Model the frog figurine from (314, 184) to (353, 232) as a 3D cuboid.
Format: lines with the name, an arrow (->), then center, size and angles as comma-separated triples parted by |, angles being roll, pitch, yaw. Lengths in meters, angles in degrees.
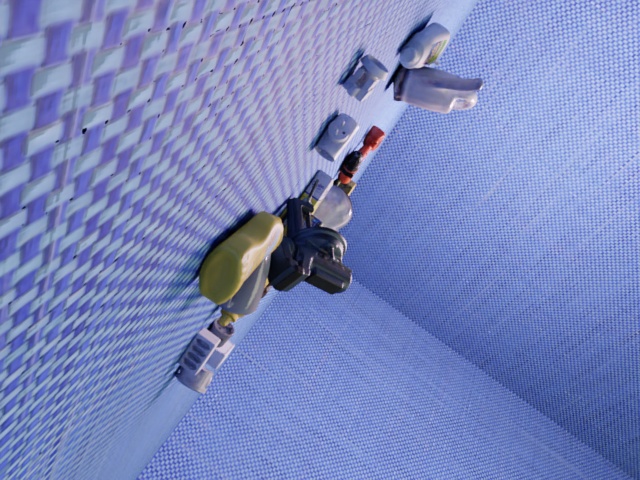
frog figurine -> 0.004, -0.067, 1.337 | 0.162, 0.123, 0.134 | -43, 139, -32

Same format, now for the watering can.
watering can -> 0.296, -0.390, 1.313 | 0.349, 0.224, 0.103 | -32, 138, -82

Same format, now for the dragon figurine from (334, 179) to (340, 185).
dragon figurine -> 0.009, -0.096, 1.653 | 0.403, 0.122, 0.248 | 126, -16, -62
